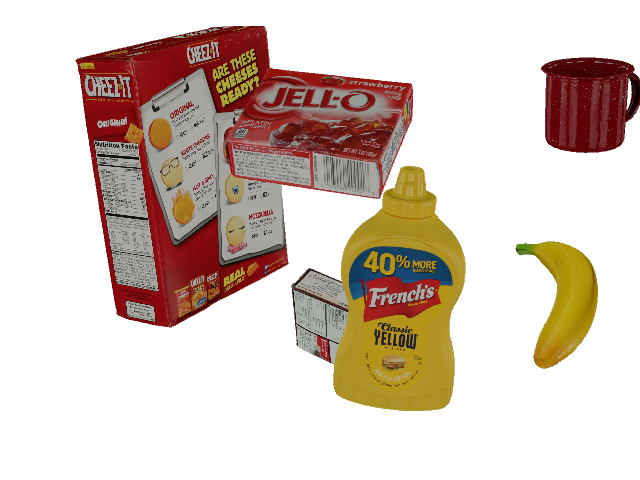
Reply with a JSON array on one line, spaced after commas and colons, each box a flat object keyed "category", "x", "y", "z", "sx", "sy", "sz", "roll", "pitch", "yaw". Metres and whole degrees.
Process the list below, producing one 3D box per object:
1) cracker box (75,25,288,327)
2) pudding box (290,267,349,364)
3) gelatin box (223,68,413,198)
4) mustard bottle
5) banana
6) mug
[{"category": "cracker box", "x": -0.107, "y": -0.058, "z": 0.877, "sx": 0.072, "sy": 0.214, "sz": 0.163, "roll": 6, "pitch": 21, "yaw": 34}, {"category": "pudding box", "x": 0.026, "y": 0.089, "z": 1.101, "sx": 0.114, "sy": 0.090, "sz": 0.039, "roll": 21, "pitch": 44, "yaw": 27}, {"category": "gelatin box", "x": 0.000, "y": -0.062, "z": 0.595, "sx": 0.089, "sy": 0.030, "sz": 0.073, "roll": 10, "pitch": 44, "yaw": 16}, {"category": "mustard bottle", "x": 0.064, "y": 0.036, "z": 0.833, "sx": 0.096, "sy": 0.192, "sz": 0.058, "roll": 6, "pitch": 19, "yaw": 8}, {"category": "banana", "x": 0.227, "y": 0.052, "z": 1.002, "sx": 0.070, "sy": 0.037, "sz": 0.197, "roll": -26, "pitch": 24, "yaw": 18}, {"category": "mug", "x": 0.287, "y": -0.143, "z": 1.115, "sx": 0.117, "sy": 0.081, "sz": 0.093, "roll": -14, "pitch": 24, "yaw": -25}]
